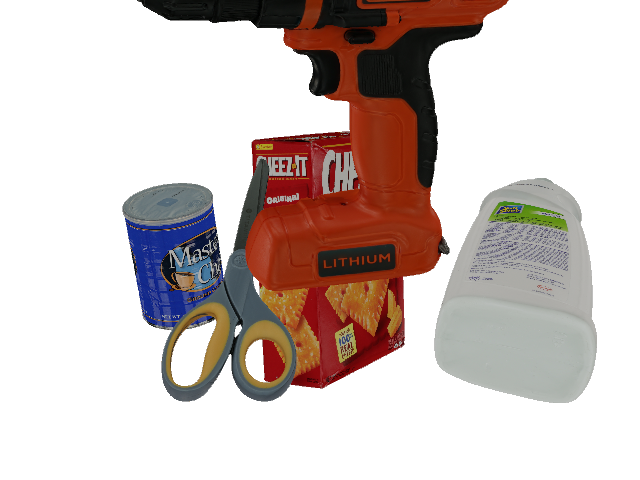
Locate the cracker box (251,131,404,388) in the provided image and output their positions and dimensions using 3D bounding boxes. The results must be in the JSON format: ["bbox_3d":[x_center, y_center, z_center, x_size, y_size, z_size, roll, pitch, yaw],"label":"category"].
[{"bbox_3d":[0.014,0.010,0.973,0.072,0.214,0.163,3,9,31],"label":"cracker box"}]

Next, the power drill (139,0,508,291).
[{"bbox_3d":[0.001,-0.067,0.530,0.184,0.188,0.057,-5,33,-13],"label":"power drill"}]

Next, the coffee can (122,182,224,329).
[{"bbox_3d":[-0.166,0.017,1.233,0.103,0.140,0.103,-5,26,2],"label":"coffee can"}]

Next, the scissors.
[{"bbox_3d":[-0.039,0.030,0.731,0.096,0.201,0.016,20,-34,11],"label":"scissors"}]

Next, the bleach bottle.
[{"bbox_3d":[0.152,0.015,0.760,0.103,0.068,0.250,12,28,13],"label":"bleach bottle"}]
